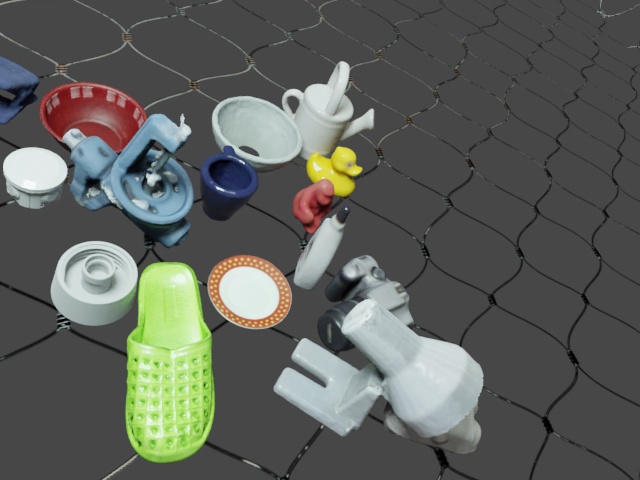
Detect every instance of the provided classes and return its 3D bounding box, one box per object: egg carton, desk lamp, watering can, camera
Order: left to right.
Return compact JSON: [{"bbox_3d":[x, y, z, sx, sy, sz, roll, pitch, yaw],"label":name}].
[{"bbox_3d":[0.019,-0.247,1.082,0.173,0.194,0.100,1,53,-27],"label":"watering can"},{"bbox_3d":[0.059,0.102,0.877,0.137,0.100,0.143,-18,64,-38],"label":"camera"},{"bbox_3d":[0.073,0.175,0.744,0.203,0.213,0.118,32,45,-1],"label":"desk lamp"},{"bbox_3d":[0.162,0.248,0.832,0.150,0.069,0.107,19,47,-13],"label":"egg carton"}]

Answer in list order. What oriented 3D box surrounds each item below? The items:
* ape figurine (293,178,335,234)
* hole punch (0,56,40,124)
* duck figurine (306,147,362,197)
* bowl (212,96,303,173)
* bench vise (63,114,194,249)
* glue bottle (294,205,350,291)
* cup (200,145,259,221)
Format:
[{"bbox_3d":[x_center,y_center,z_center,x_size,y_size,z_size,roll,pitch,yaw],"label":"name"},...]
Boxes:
[{"bbox_3d":[-0.005,-0.068,0.991,0.078,0.092,0.076,-14,61,-36],"label":"ape figurine"},{"bbox_3d":[-0.500,-0.252,0.878,0.109,0.091,0.101,27,45,-6],"label":"hole punch"},{"bbox_3d":[0.031,-0.139,1.074,0.104,0.086,0.077,32,45,0],"label":"duck figurine"},{"bbox_3d":[-0.120,-0.177,1.032,0.168,0.074,0.167,15,48,-17],"label":"bowl"},{"bbox_3d":[-0.262,-0.099,0.788,0.208,0.219,0.121,20,47,-12],"label":"bench vise"},{"bbox_3d":[0.008,0.003,0.881,0.037,0.173,0.078,21,46,-11],"label":"glue bottle"},{"bbox_3d":[-0.156,-0.086,0.923,0.092,0.095,0.117,8,50,-22],"label":"cup"}]
